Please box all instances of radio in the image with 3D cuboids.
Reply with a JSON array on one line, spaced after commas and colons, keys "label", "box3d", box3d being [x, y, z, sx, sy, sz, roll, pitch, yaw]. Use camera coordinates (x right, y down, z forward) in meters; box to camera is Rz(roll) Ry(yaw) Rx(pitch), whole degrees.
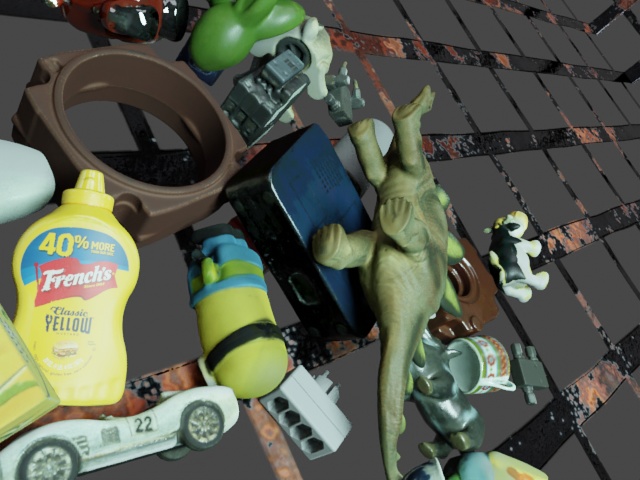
[{"label": "radio", "box3d": [-0.001, -0.002, 0.612, 0.229, 0.073, 0.131, 60, 41, -18]}]

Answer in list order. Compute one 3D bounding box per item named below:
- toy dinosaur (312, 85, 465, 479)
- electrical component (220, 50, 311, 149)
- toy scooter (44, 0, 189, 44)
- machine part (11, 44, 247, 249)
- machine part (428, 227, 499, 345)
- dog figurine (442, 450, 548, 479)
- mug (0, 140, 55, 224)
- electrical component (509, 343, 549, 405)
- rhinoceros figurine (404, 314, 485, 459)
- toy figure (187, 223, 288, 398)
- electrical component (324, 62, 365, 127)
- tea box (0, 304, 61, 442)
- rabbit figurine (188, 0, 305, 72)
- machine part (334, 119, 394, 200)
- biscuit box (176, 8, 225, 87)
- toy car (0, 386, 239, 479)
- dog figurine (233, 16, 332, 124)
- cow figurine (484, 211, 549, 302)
[{"label": "toy dinosaur", "box3d": [0.091, 0.023, 0.578, 0.198, 0.105, 0.471, 43, 53, -42]}, {"label": "electrical component", "box3d": [-0.074, -0.176, 0.683, 0.058, 0.134, 0.115, 42, 42, -8]}, {"label": "toy scooter", "box3d": [-0.244, -0.280, 0.650, 0.135, 0.075, 0.184, 11, 26, 0]}, {"label": "machine part", "box3d": [-0.193, -0.106, 0.574, 0.201, 0.087, 0.201, -32, 84, -45]}, {"label": "machine part", "box3d": [0.184, 0.061, 0.781, 0.179, 0.056, 0.179, 21, 49, -27]}, {"label": "dog figurine", "box3d": [0.204, 0.357, 0.560, 0.191, 0.108, 0.219, 32, 49, -19]}, {"label": "mug", "box3d": [-0.300, -0.058, 0.469, 0.107, 0.081, 0.109, -7, 58, -52]}, {"label": "electrical component", "box3d": [0.317, 0.203, 0.812, 0.063, 0.021, 0.094, 16, 52, -30]}, {"label": "rhinoceros figurine", "box3d": [0.139, 0.169, 0.658, 0.112, 0.073, 0.190, -16, 72, -42]}, {"label": "toy figure", "box3d": [-0.087, 0.067, 0.537, 0.082, 0.089, 0.180, 4, 62, -31]}, {"label": "electrical component", "box3d": [0.037, -0.226, 0.843, 0.102, 0.045, 0.078, 40, 40, -61]}, {"label": "tea box", "box3d": [-0.270, 0.113, 0.336, 0.170, 0.068, 0.098, -35, 84, -24]}, {"label": "rabbit figurine", "box3d": [-0.099, -0.282, 0.656, 0.121, 0.159, 0.170, 35, 61, -62]}, {"label": "machine part", "box3d": [0.049, -0.109, 0.767, 0.079, 0.079, 0.243, 44, 39, -6]}, {"label": "biscuit box", "box3d": [-0.137, -0.308, 0.776, 0.063, 0.059, 0.203, 33, 46, -19]}, {"label": "toy car", "box3d": [-0.160, 0.159, 0.426, 0.201, 0.073, 0.056, -2, 66, -40]}, {"label": "dog figurine", "box3d": [-0.023, -0.289, 0.781, 0.121, 0.172, 0.190, 42, 50, -23]}, {"label": "cow figurine", "box3d": [0.320, 0.015, 0.916, 0.098, 0.068, 0.167, 19, 50, -21]}]
